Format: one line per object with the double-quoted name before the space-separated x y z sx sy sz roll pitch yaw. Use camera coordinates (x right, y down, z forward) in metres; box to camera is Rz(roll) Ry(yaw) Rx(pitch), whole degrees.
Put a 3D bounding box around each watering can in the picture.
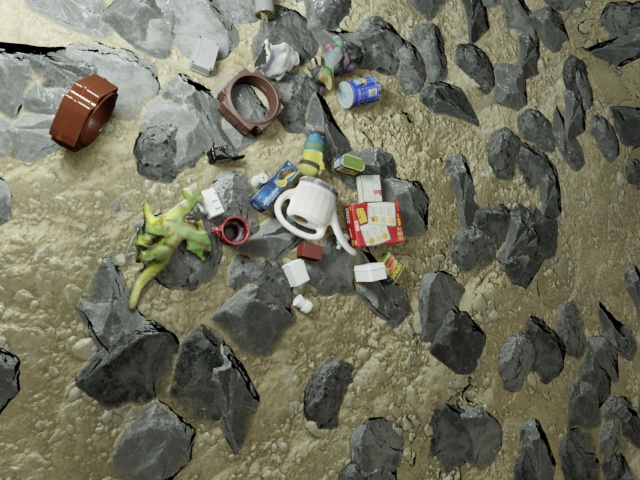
"watering can" 0.006 -0.093 1.842 0.346 0.103 0.228 25 70 -17

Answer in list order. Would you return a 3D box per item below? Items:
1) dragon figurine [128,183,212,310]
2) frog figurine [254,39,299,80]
"dragon figurine" -0.450 0.018 1.604 0.242 0.123 0.409 8 94 -31
"frog figurine" -0.140 -0.647 1.874 0.159 0.124 0.135 4 113 -35
